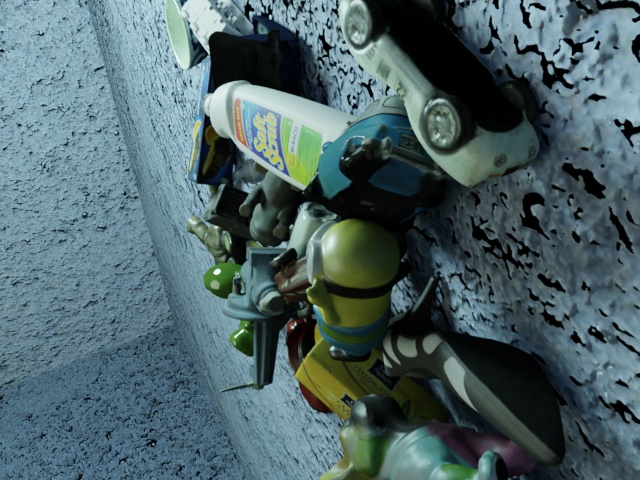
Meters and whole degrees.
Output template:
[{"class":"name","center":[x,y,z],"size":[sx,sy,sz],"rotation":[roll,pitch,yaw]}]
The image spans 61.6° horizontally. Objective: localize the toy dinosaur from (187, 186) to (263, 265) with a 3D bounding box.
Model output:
[{"class":"toy dinosaur","center":[-0.185,0.009,1.121],"size":[0.199,0.105,0.470],"rotation":[34,148,44]}]

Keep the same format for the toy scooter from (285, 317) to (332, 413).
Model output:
[{"class":"toy scooter","center":[-0.011,0.190,0.897],"size":[0.135,0.075,0.184],"rotation":[98,150,-46]}]

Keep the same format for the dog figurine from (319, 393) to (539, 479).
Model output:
[{"class":"dog figurine","center":[0.106,0.246,0.525],"size":[0.219,0.108,0.191],"rotation":[-18,88,43]}]

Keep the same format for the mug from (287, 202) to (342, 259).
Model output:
[{"class":"mug","center":[-0.001,-0.002,0.726],"size":[0.110,0.081,0.107],"rotation":[-78,-2,-52]}]

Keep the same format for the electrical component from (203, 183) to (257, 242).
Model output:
[{"class":"electrical component","center":[-0.117,-0.039,0.885],"size":[0.115,0.134,0.058],"rotation":[-9,61,70]}]

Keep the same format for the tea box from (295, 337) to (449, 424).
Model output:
[{"class":"tea box","center":[0.058,0.187,0.659],"size":[0.170,0.068,0.098],"rotation":[39,150,12]}]

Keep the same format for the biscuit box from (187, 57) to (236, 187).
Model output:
[{"class":"biscuit box","center":[-0.169,-0.190,0.874],"size":[0.059,0.063,0.202],"rotation":[24,108,59]}]

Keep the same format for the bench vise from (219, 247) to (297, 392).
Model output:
[{"class":"bench vise","center":[-0.085,0.125,0.835],"size":[0.224,0.129,0.240],"rotation":[19,107,62]}]

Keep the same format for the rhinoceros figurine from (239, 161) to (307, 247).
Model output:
[{"class":"rhinoceros figurine","center":[-0.058,-0.061,0.753],"size":[0.073,0.112,0.190],"rotation":[24,132,2]}]

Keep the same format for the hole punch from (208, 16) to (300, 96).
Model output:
[{"class":"hole punch","center":[-0.070,-0.221,0.700],"size":[0.116,0.092,0.142],"rotation":[25,134,23]}]

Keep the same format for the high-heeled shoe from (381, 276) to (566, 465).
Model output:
[{"class":"high-heeled shoe","center":[0.121,0.141,0.505],"size":[0.249,0.086,0.145],"rotation":[-113,34,-58]}]

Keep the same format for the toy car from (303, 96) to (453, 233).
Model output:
[{"class":"toy car","center":[0.055,-0.074,0.475],"size":[0.161,0.109,0.103],"rotation":[136,152,-73]}]

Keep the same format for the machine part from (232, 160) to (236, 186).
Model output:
[{"class":"machine part","center":[-0.192,-0.157,1.067],"size":[0.084,0.039,0.138],"rotation":[62,157,28]}]

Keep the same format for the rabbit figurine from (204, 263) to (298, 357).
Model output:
[{"class":"rabbit figurine","center":[-0.136,0.106,0.994],"size":[0.170,0.121,0.159],"rotation":[45,117,-9]}]

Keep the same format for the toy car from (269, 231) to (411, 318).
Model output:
[{"class":"toy car","center":[0.014,0.032,0.633],"size":[0.202,0.053,0.089],"rotation":[-26,96,38]}]

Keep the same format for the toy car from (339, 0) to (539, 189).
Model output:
[{"class":"toy car","center":[0.085,-0.126,0.407],"size":[0.202,0.073,0.056],"rotation":[59,154,26]}]

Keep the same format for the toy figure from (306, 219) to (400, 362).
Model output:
[{"class":"toy figure","center":[0.036,0.052,0.534],"size":[0.082,0.089,0.179],"rotation":[-98,-2,-47]}]
